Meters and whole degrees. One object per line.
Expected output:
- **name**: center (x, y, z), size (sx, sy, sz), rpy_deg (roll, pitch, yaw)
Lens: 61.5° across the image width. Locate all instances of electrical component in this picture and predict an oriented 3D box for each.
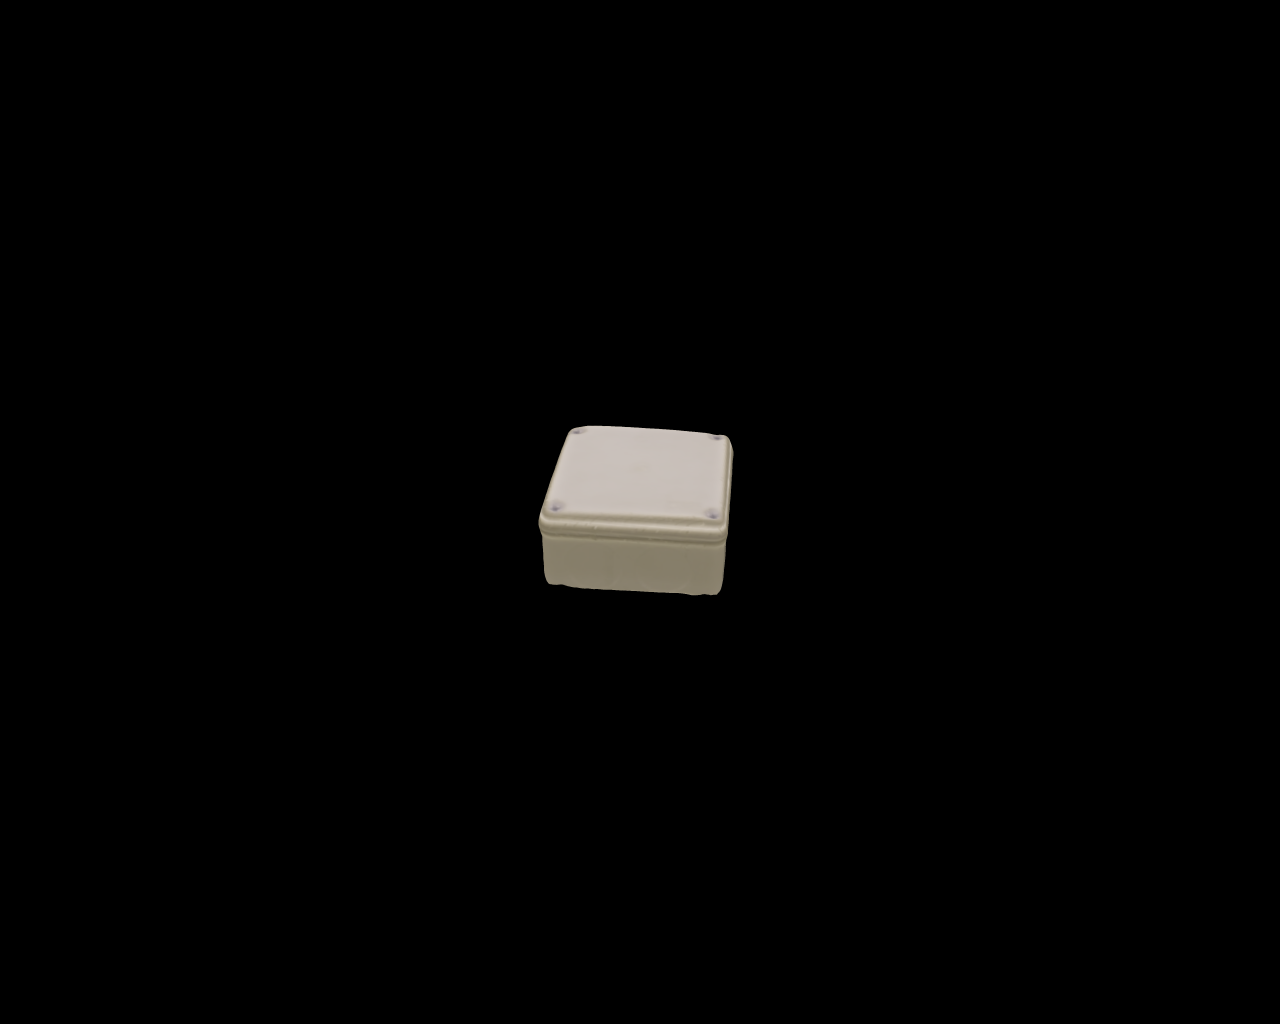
- **electrical component**: center (0.001, -0.003, 0.650), size (0.109, 0.056, 0.109), rpy_deg (3, 34, 5)
